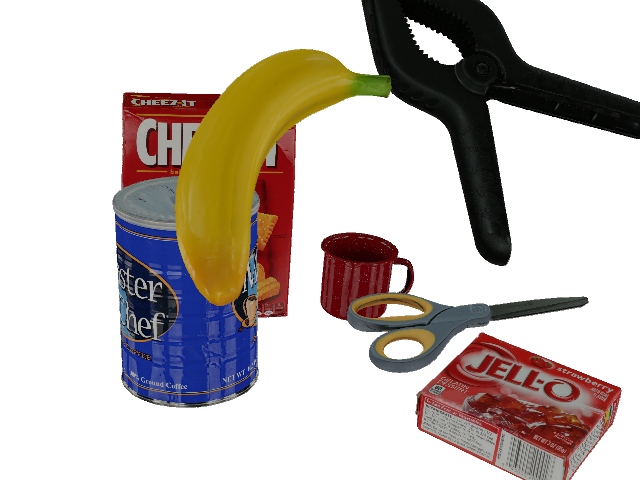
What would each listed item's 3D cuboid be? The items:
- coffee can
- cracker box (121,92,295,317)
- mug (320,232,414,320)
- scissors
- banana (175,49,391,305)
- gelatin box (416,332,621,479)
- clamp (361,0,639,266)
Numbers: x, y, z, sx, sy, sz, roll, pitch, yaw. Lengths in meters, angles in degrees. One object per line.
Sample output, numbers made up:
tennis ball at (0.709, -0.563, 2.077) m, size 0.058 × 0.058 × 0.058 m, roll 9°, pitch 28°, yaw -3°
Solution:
coffee can at (-0.096, 0.035, 0.773) m, size 0.103 × 0.140 × 0.103 m, roll 1°, pitch 21°, yaw -1°
cracker box at (-0.109, -0.030, 1.032) m, size 0.164 × 0.214 × 0.072 m, roll 0°, pitch 20°, yaw -10°
mug at (0.055, 0.046, 1.288) m, size 0.117 × 0.081 × 0.093 m, roll 1°, pitch 23°, yaw -10°
scissors at (0.122, 0.073, 0.867) m, size 0.202 × 0.016 × 0.096 m, roll 2°, pitch 38°, yaw 4°
banana at (-0.029, -0.047, 0.532) m, size 0.070 × 0.037 × 0.197 m, roll 19°, pitch 46°, yaw 16°
gelatin box at (0.108, 0.091, 0.586) m, size 0.089 × 0.030 × 0.073 m, roll 22°, pitch 35°, yaw 29°
clamp at (0.096, -0.092, 0.681) m, size 0.164 × 0.210 × 0.036 m, roll -45°, pitch -9°, yaw -27°
